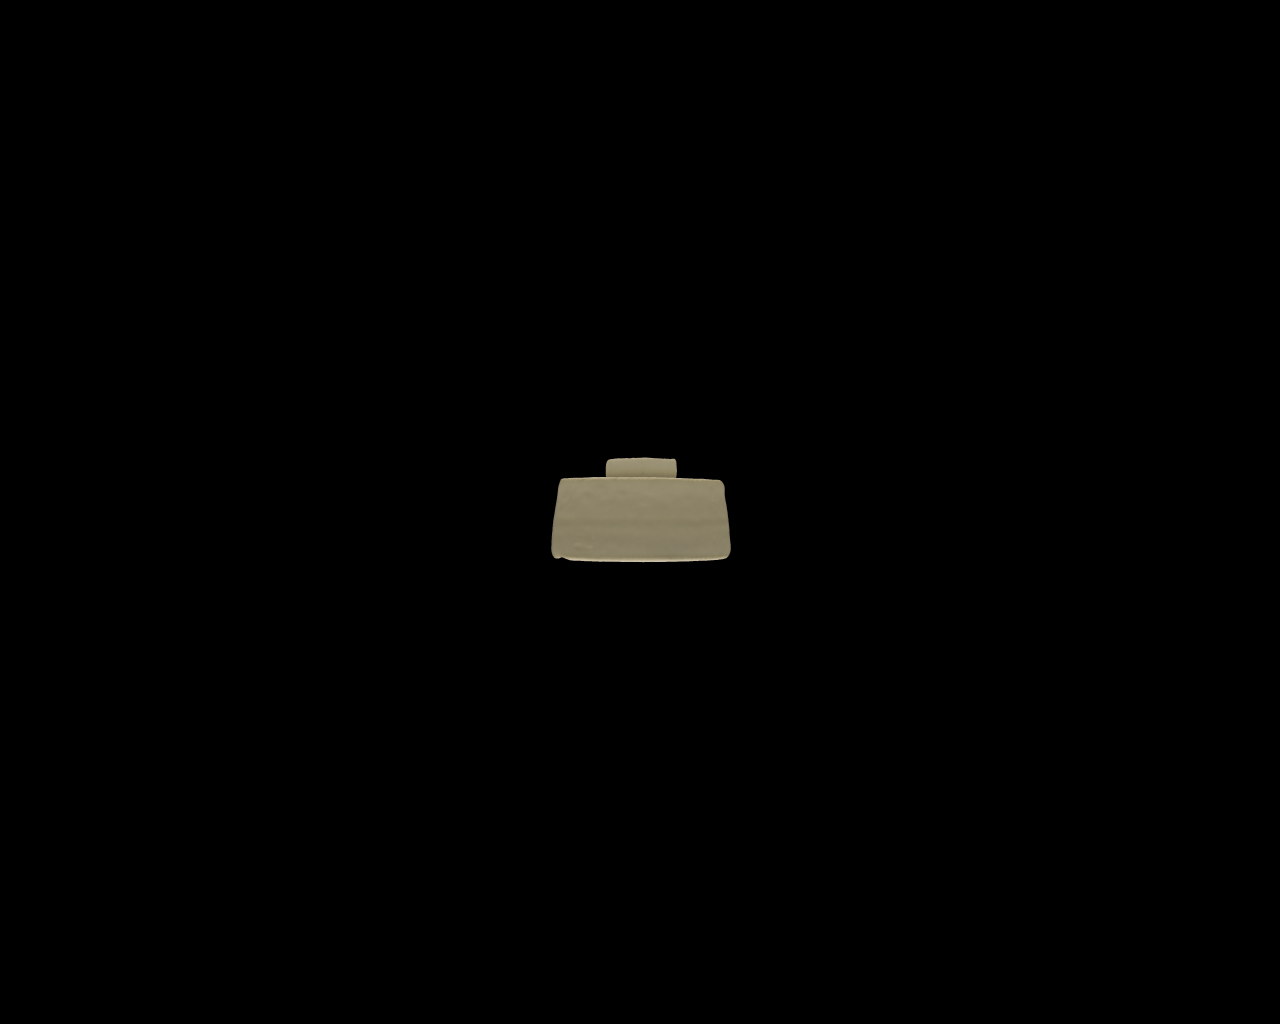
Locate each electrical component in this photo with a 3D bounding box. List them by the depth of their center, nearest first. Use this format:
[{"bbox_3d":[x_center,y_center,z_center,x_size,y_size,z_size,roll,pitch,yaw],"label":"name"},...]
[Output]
[{"bbox_3d":[0.001,-0.003,0.650,0.108,0.060,0.108,0,0,0],"label":"electrical component"}]
